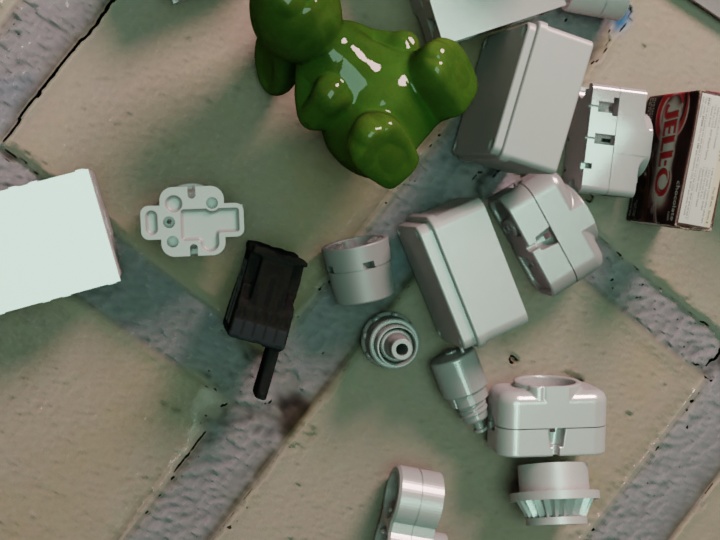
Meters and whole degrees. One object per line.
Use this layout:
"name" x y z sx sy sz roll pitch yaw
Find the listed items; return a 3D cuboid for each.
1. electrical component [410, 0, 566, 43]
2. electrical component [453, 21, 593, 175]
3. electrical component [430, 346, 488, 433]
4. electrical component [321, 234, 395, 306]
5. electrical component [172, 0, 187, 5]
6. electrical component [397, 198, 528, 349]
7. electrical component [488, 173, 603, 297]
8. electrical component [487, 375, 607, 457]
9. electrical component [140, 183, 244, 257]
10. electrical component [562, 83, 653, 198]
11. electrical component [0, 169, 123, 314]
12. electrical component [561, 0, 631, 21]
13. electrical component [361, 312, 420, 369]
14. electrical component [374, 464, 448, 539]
"electrical component" 0.081 -0.283 0.863 0.105 0.060 0.186 -19 98 -8
"electrical component" 0.128 -0.134 0.860 0.056 0.109 0.108 16 92 -13
"electrical component" 0.089 0.100 0.908 0.040 0.040 0.078 -23 98 -7
"electrical component" 0.000 0.000 0.878 0.055 0.055 0.047 -12 100 -8
"electrical component" -0.115 -0.253 0.838 0.089 0.050 0.055 -25 99 -7
"electrical component" 0.082 0.002 0.880 0.057 0.078 0.113 -24 98 -10
"electrical component" 0.159 -0.034 0.901 0.059 0.054 0.095 -31 99 -6
"electrical component" 0.159 0.123 0.915 0.095 0.054 0.059 0 95 -10
"electrical component" -0.132 -0.040 0.850 0.078 0.057 0.058 -3 95 -9
"electrical component" 0.209 -0.107 0.905 0.056 0.050 0.089 5 94 -9
"electrical component" -0.268 -0.016 0.826 0.150 0.062 0.089 -16 97 -8
"electrical component" 0.196 -0.237 0.891 0.047 0.055 0.055 5 94 -6
"electrical component" 0.028 0.061 0.883 0.048 0.062 0.048 -1 95 -9
"electrical component" 0.052 0.238 0.907 0.074 0.052 0.138 12 93 -10
